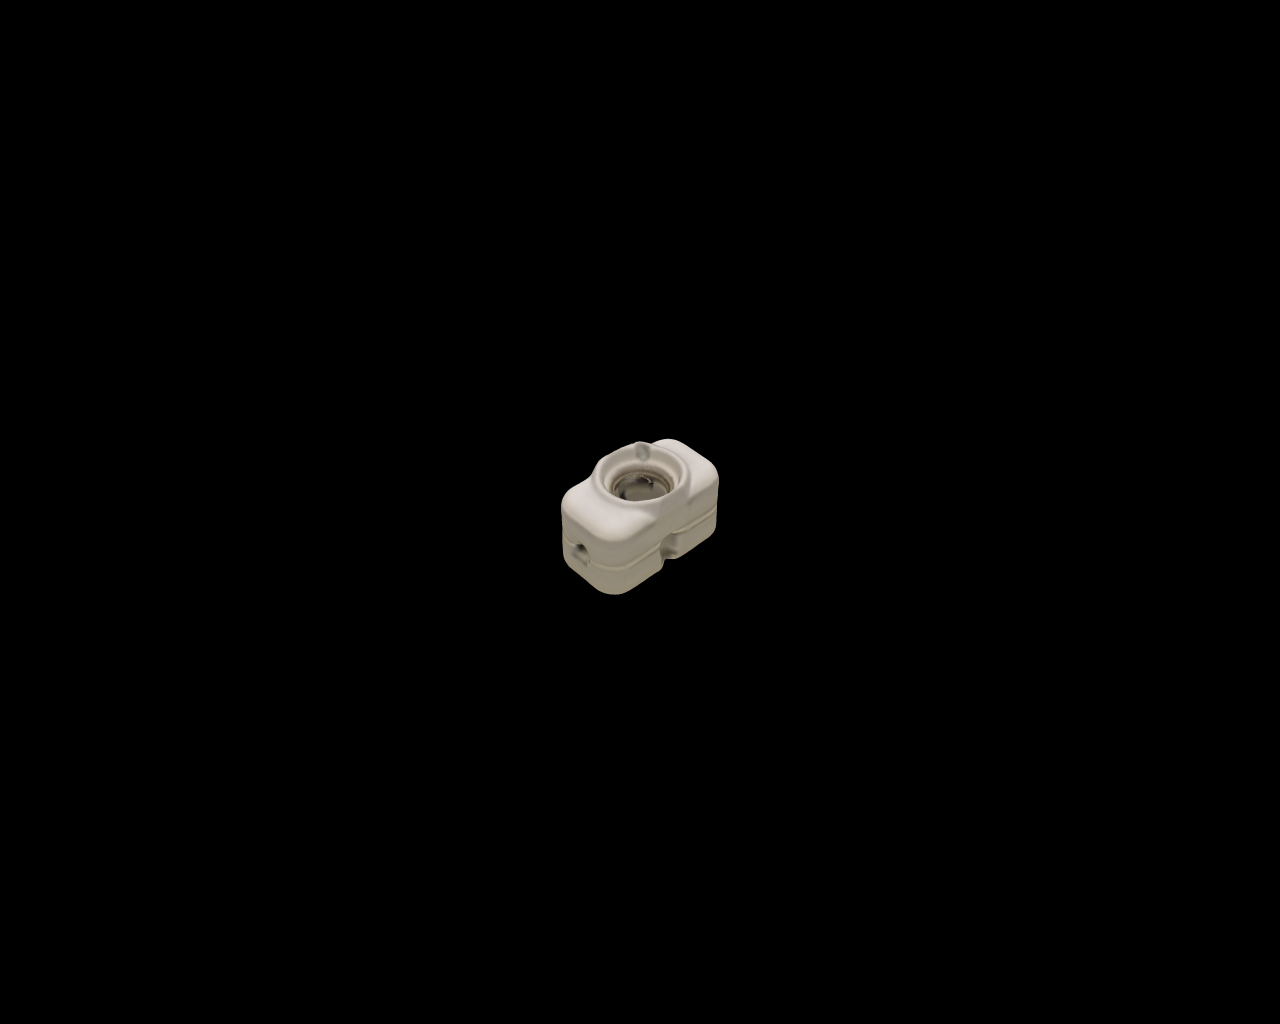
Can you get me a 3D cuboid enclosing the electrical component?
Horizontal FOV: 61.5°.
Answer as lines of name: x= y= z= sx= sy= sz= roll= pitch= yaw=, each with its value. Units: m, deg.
electrical component: x=0.001 y=-0.003 z=0.650 sx=0.095 sy=0.059 sz=0.054 roll=-31 pitch=51 yaw=-30
